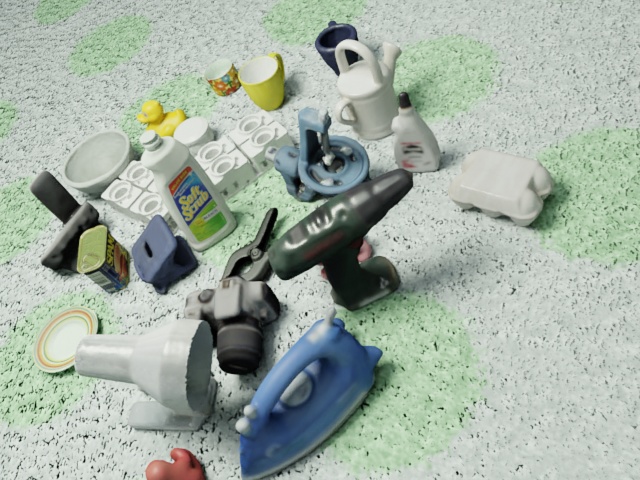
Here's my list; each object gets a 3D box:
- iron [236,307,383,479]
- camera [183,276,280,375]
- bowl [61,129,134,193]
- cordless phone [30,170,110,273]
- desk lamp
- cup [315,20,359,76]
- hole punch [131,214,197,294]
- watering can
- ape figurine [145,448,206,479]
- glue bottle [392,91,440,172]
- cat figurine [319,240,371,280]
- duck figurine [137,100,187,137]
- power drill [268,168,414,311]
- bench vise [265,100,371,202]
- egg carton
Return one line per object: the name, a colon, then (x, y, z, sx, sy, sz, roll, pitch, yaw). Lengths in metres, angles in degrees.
iron: (-0.038, 0.207, 0.772, 0.118, 0.142, 0.258, 32, 71, 36)
camera: (-0.143, 0.135, 0.892, 0.143, 0.101, 0.136, -13, 52, 12)
bowl: (-0.471, -0.159, 1.252, 0.167, 0.075, 0.167, -10, 53, 14)
cordless phone: (-0.513, -0.035, 1.105, 0.093, 0.185, 0.148, 10, 60, 27)
desk lamp: (-0.226, 0.194, 0.808, 0.202, 0.214, 0.118, -6, 54, 17)
cup: (0.042, -0.403, 1.218, 0.091, 0.095, 0.117, -18, 51, 8)
hole punch: (-0.293, 0.025, 1.038, 0.101, 0.091, 0.108, -36, 51, -6)
watering can: (0.085, -0.292, 1.055, 0.100, 0.194, 0.173, 8, 59, 26)
ape figurine: (-0.204, 0.324, 0.783, 0.075, 0.092, 0.078, 22, 66, 33)
glue bottle: (0.153, -0.182, 0.962, 0.078, 0.173, 0.037, -2, 55, 20)
cat figurine: (0.008, 0.003, 0.919, 0.128, 0.118, 0.067, -31, 50, -2)
duck figurine: (-0.359, -0.277, 1.287, 0.104, 0.086, 0.077, -19, 51, 7)
power drill: (0.048, 0.010, 0.839, 0.229, 0.209, 0.075, -27, 50, 1)
bench vise: (-0.016, -0.137, 0.965, 0.207, 0.220, 0.121, -1, 55, 21)
egg carton: (0.286, -0.085, 0.907, 0.149, 0.070, 0.107, 20, 65, 31)
